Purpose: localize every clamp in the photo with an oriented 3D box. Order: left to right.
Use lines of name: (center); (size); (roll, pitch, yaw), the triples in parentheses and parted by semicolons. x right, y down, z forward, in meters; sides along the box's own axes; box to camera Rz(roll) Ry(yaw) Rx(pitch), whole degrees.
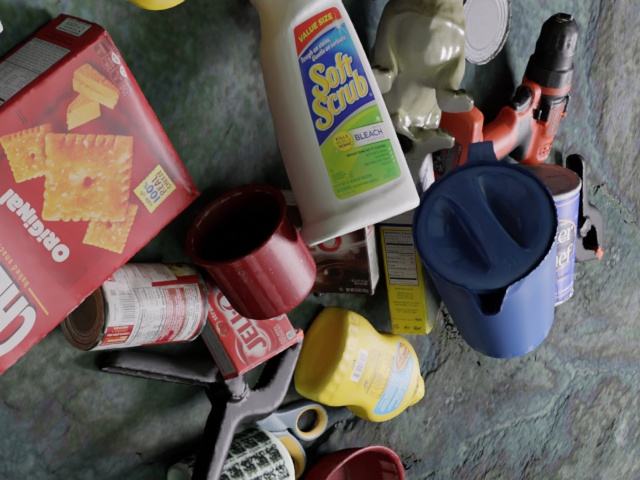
clamp: (-0.085, 0.143, 0.960); (0.209, 0.036, 0.164); (-24, 94, -44)
clamp: (0.324, -0.031, 1.348); (0.171, 0.039, 0.120); (31, 89, -52)

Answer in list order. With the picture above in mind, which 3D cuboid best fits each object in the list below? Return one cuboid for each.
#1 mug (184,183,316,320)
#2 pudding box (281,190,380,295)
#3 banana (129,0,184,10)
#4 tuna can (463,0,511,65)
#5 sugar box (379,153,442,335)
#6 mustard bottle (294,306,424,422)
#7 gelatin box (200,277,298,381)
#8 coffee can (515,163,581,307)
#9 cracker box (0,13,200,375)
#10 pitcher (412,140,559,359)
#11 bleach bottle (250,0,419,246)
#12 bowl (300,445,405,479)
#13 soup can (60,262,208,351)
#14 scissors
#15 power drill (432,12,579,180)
mug: (-0.060, 0.008, 0.903); (0.093, 0.117, 0.081); (-38, 130, -10)
pudding box: (-0.006, 0.001, 0.960); (0.039, 0.114, 0.090); (-67, 153, -56)
banana: (-0.091, -0.244, 0.812); (0.197, 0.037, 0.069); (-59, 158, -15)
tuna can: (0.156, -0.225, 1.091); (0.085, 0.034, 0.086); (-21, 121, -40)
sugar box: (0.093, 0.001, 1.091); (0.093, 0.048, 0.176); (-61, 146, -54)
mustard bottle: (0.055, 0.140, 1.122); (0.191, 0.058, 0.096); (29, 77, -48)
gelatin box: (-0.071, 0.069, 0.948); (0.073, 0.030, 0.089); (-27, 88, -36)
coffee can: (0.242, -0.006, 1.223); (0.102, 0.103, 0.140); (-25, 123, -38)
cracker box: (-0.207, -0.031, 0.763); (0.213, 0.072, 0.164); (-45, 133, -23)
pitcher: (0.177, 0.023, 1.078); (0.149, 0.145, 0.242); (-46, 153, -9)
bleach bottle: (-0.006, -0.129, 0.873); (0.102, 0.068, 0.251); (-20, 89, -27)
bowl: (0.019, 0.286, 1.149); (0.161, 0.055, 0.162); (-21, 121, -40)
soup can: (-0.150, 0.053, 0.862); (0.102, 0.069, 0.068); (-1, 107, -46)
scissors: (-0.045, 0.164, 1.060); (0.096, 0.016, 0.201); (-44, 133, -26)
power drill: (0.199, -0.138, 1.133); (0.187, 0.057, 0.184); (-27, 138, -34)
